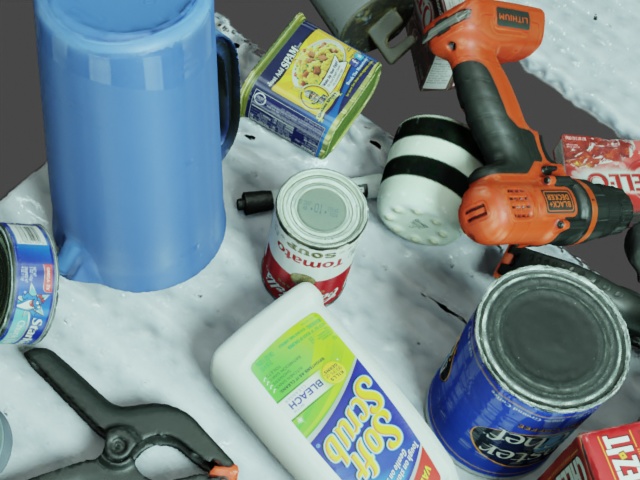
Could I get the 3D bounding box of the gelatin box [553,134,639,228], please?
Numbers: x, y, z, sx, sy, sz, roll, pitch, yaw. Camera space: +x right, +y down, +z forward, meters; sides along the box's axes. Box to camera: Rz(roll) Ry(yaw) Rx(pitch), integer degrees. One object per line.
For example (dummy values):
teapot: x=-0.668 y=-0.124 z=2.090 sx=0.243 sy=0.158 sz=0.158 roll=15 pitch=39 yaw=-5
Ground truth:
gelatin box: x=0.245 y=-0.049 z=0.894 sx=0.089 sy=0.030 sz=0.073 roll=4 pitch=60 yaw=-6

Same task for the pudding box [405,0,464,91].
pudding box: x=0.103 y=-0.200 z=0.923 sx=0.039 sy=0.090 sz=0.113 roll=-5 pitch=62 yaw=-13

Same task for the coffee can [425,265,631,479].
coffee can: x=0.137 y=0.094 z=0.731 sx=0.102 sy=0.140 sz=0.103 roll=4 pitch=60 yaw=-7

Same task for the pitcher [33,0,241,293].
pitcher: x=-0.122 y=-0.088 z=0.736 sx=0.145 sy=0.243 sz=0.149 roll=-1 pitch=54 yaw=-8

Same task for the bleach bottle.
bleach bottle: x=0.040 y=0.146 z=0.716 sx=0.102 sy=0.068 sz=0.251 roll=-37 pitch=66 yaw=-23

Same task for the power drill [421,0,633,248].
power drill: x=0.159 y=-0.085 z=0.807 sx=0.184 sy=0.057 sz=0.188 roll=-2 pitch=71 yaw=-44

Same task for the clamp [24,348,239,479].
clamp: x=-0.143 y=0.151 z=0.716 sx=0.171 sy=0.039 sz=0.120 roll=19 pitch=69 yaw=7

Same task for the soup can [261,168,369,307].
soup can: x=-0.005 y=0.001 z=0.785 sx=0.068 sy=0.102 sz=0.068 roll=4 pitch=61 yaw=-7

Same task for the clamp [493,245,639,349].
clamp: x=0.231 y=0.061 z=0.793 sx=0.210 sy=0.164 sz=0.036 roll=25 pitch=81 yaw=30

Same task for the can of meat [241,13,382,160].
can of meat: x=-0.007 y=-0.126 z=0.884 sx=0.084 sy=0.057 sz=0.102 roll=30 pitch=61 yaw=6

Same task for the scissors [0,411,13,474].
scissors: x=-0.248 y=0.089 z=0.733 sx=0.096 sy=0.016 sz=0.201 roll=-8 pitch=59 yaw=13

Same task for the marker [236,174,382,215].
marker: x=-0.007 y=-0.036 z=0.854 sx=0.121 sy=0.020 sz=0.020 roll=-8 pitch=62 yaw=-13

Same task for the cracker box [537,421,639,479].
cracker box: x=0.246 y=0.163 z=0.695 sx=0.213 sy=0.164 sz=0.072 roll=-8 pitch=60 yaw=-13

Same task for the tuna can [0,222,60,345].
tuna can: x=-0.214 y=0.030 z=0.742 sx=0.033 sy=0.086 sz=0.086 roll=4 pitch=56 yaw=-38
